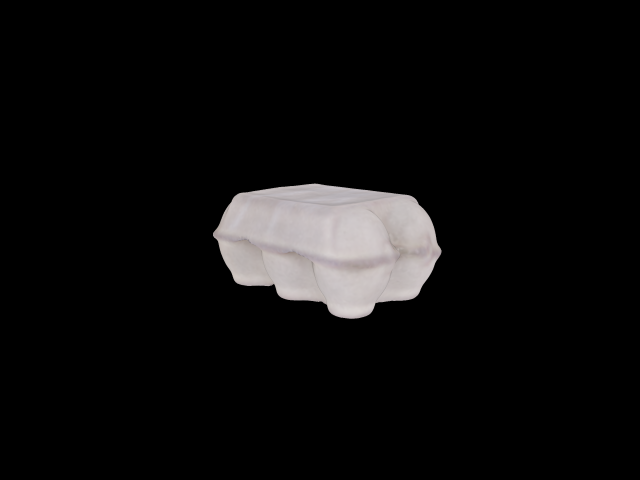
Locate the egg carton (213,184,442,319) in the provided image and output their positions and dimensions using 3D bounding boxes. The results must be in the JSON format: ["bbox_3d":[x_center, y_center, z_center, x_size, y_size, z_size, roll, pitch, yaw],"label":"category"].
[{"bbox_3d":[0.004,0.001,0.400,0.149,0.069,0.107,11,17,42],"label":"egg carton"}]
